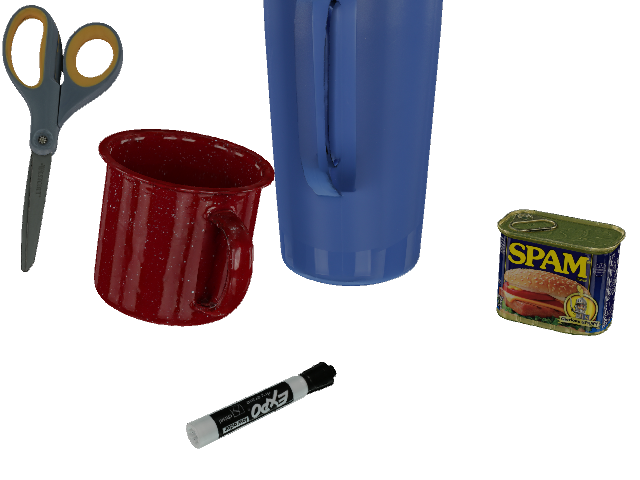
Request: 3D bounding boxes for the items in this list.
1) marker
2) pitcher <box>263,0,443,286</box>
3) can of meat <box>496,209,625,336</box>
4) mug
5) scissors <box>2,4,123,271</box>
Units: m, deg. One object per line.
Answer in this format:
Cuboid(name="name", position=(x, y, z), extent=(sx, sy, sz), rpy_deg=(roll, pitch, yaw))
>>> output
Cuboid(name="marker", position=(-0.039, 0.114, 0.756), extent=(0.120, 0.020, 0.020), rpy_deg=(-21, 11, -31))
Cuboid(name="pitcher", position=(0.020, -0.091, 0.778), extent=(0.149, 0.243, 0.145), rpy_deg=(-12, 24, -27))
Cuboid(name="can of meat", position=(0.200, 0.028, 0.902), extent=(0.102, 0.084, 0.057), rpy_deg=(13, 26, 28))
Cuboid(name="mug", position=(-0.070, -0.002, 0.565), extent=(0.093, 0.081, 0.117), rpy_deg=(-6, 27, -37))
Cuboid(name="scissors", position=(-0.182, -0.081, 0.775), extent=(0.096, 0.202, 0.016), rpy_deg=(-10, -15, -11))
